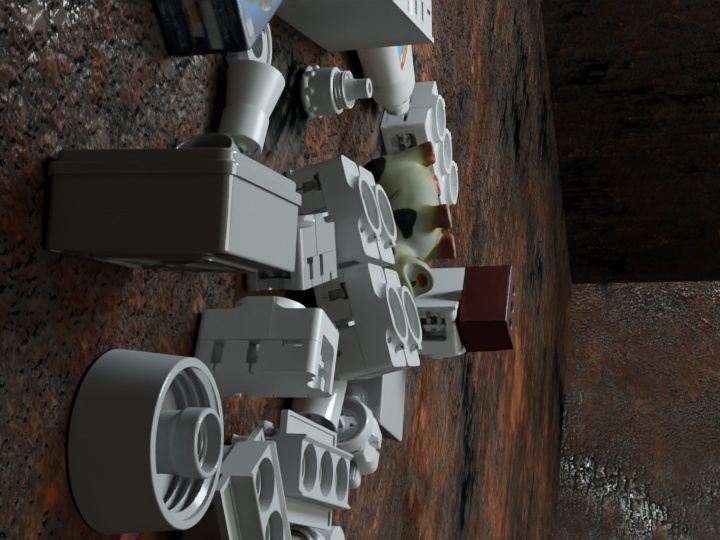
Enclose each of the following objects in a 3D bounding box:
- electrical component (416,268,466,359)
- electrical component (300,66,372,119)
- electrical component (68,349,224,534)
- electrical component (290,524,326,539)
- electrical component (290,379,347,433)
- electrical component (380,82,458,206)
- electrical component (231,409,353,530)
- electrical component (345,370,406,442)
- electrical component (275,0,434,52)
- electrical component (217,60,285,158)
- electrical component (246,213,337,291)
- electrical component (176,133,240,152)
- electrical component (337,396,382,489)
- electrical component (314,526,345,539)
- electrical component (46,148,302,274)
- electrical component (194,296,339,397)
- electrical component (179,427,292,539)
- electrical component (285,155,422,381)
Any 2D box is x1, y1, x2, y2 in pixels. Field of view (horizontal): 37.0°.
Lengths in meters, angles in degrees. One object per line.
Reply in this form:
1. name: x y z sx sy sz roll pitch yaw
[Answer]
1. electrical component: 0.074 0.048 1.208 0.186 0.105 0.060 -39 126 -70
2. electrical component: -0.021 -0.163 0.975 0.048 0.062 0.048 -1 90 -74
3. electrical component: -0.115 0.100 0.626 0.108 0.060 0.108 -1 90 -74
4. electrical component: -0.052 0.226 0.868 0.062 0.043 0.043 56 36 -61
5. electrical component: -0.034 0.103 0.939 0.043 0.043 0.081 72 23 -45
6. electrical component: 0.077 -0.143 1.312 0.089 0.062 0.150 -76 158 -43
7. electrical component: -0.053 0.157 0.833 0.121 0.063 0.078 46 45 -67
8. electrical component: 0.012 0.121 1.087 0.099 0.048 0.099 52 39 -64
9. electrical component: -0.006 -0.247 0.955 0.186 0.105 0.060 4 85 -74
10. electrical component: -0.083 -0.116 0.795 0.044 0.044 0.065 59 38 -60
11. electrical component: -0.055 -0.017 0.864 0.089 0.050 0.055 -21 109 -73
12. electrical component: -0.101 -0.038 0.717 0.079 0.044 0.077 -71 154 -51
13. electrical component: -0.013 0.152 0.986 0.057 0.058 0.078 73 22 -50
14. electrical component: -0.025 0.285 0.901 0.052 0.074 0.138 57 35 -61
15. electrical component: -0.101 -0.030 0.603 0.109 0.109 0.056 20 72 -73
16. electrical component: -0.065 0.054 0.753 0.050 0.089 0.055 60 32 -59
17. electrical component: -0.084 0.178 0.723 0.078 0.063 0.121 -55 141 -64
18. electrical component: 0.000 0.000 0.957 0.105 0.060 0.186 15 60 -73
